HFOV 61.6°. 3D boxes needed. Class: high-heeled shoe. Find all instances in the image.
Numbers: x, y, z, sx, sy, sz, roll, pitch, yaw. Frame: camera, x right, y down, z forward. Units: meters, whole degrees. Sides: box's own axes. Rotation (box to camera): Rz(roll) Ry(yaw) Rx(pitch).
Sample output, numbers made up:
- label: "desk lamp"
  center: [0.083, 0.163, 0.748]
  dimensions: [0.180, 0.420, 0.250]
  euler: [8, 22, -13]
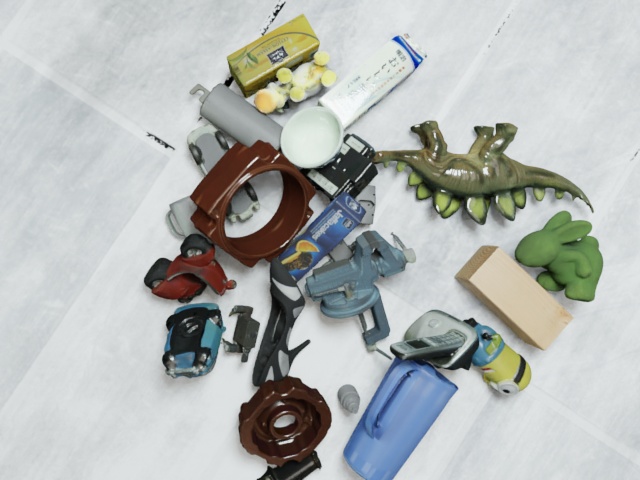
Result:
- label: "high-heeled shoe"
  center: [-0.097, 0.161, 1.018]
  dimensions: [0.145, 0.086, 0.248]
  euler: [-31, 120, -23]

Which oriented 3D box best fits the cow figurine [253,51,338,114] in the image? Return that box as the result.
- label: "cow figurine"
  center: [-0.050, -0.297, 1.043]
  dimensions: [0.167, 0.098, 0.068]
  euler: [-26, 99, 1]

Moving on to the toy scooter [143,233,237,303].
- label: "toy scooter"
  center: [-0.239, 0.071, 1.020]
  dimensions: [0.184, 0.075, 0.135]
  euler: [-33, 121, 31]

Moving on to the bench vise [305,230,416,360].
- label: "bench vise"
  center: [0.094, 0.108, 1.047]
  dimensions: [0.224, 0.129, 0.240]
  euler: [-23, 112, -13]

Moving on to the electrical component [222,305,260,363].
- label: "electrical component"
  center: [-0.155, 0.179, 1.050]
  dimensions: [0.045, 0.078, 0.102]
  euler: [14, 94, -28]

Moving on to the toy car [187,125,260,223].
- label: "toy car"
  center: [-0.189, -0.129, 1.052]
  dimensions: [0.073, 0.056, 0.201]
  euler: [-30, 94, -10]

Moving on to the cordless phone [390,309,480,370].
- label: "cordless phone"
  center: [0.191, 0.193, 1.016]
  dimensions: [0.184, 0.147, 0.088]
  euler: [1, 104, -30]

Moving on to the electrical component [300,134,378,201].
- label: "electrical component"
  center: [0.044, -0.141, 1.047]
  dimensions: [0.115, 0.058, 0.134]
  euler: [42, 89, 22]

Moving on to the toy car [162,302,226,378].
- label: "toy car"
  center: [-0.232, 0.202, 1.019]
  dimensions: [0.109, 0.162, 0.102]
  euler: [-10, 133, 5]

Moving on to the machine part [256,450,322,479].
- label: "machine part"
  center: [-0.059, 0.469, 1.071]
  dimensions: [0.139, 0.039, 0.084]
  euler: [-39, 84, -2]

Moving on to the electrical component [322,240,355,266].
- label: "electrical component"
  center: [0.034, 0.017, 1.085]
  dimensions: [0.094, 0.021, 0.063]
  euler: [-35, 92, -3]

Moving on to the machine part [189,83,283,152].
- label: "machine part"
  center: [-0.143, -0.225, 1.044]
  dimensions: [0.243, 0.079, 0.079]
  euler: [35, 87, -2]

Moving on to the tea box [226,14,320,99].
- label: "tea box"
  center: [-0.090, -0.352, 1.038]
  dimensions: [0.170, 0.098, 0.068]
  euler: [-30, 93, -6]

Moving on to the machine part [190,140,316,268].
- label: "machine part"
  center: [-0.118, -0.063, 0.987]
  dimensions: [0.201, 0.087, 0.200]
  euler: [-50, 137, -4]

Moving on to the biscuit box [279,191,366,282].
- label: "biscuit box"
  center: [-0.002, -0.003, 1.013]
  dimensions: [0.063, 0.059, 0.202]
  euler: [42, 121, -6]

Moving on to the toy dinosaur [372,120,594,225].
- label: "toy dinosaur"
  center: [0.324, -0.133, 1.072]
  dimensions: [0.472, 0.105, 0.198]
  euler: [4, 99, 1]

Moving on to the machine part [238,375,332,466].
- label: "machine part"
  center: [-0.068, 0.346, 1.034]
  dimensions: [0.179, 0.056, 0.179]
  euler: [-5, 110, -14]

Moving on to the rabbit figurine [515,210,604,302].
- label: "rabbit figurine"
  center: [0.463, 0.027, 1.036]
  dimensions: [0.170, 0.121, 0.159]
  euler: [20, 105, -22]

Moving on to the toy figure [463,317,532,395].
- label: "toy figure"
  center: [0.350, 0.232, 1.080]
  dimensions: [0.089, 0.082, 0.180]
  euler: [-39, 90, -1]

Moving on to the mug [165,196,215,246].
- label: "mug"
  center: [-0.242, -0.032, 1.038]
  dimensions: [0.110, 0.081, 0.107]
  euler: [-21, 100, 15]
